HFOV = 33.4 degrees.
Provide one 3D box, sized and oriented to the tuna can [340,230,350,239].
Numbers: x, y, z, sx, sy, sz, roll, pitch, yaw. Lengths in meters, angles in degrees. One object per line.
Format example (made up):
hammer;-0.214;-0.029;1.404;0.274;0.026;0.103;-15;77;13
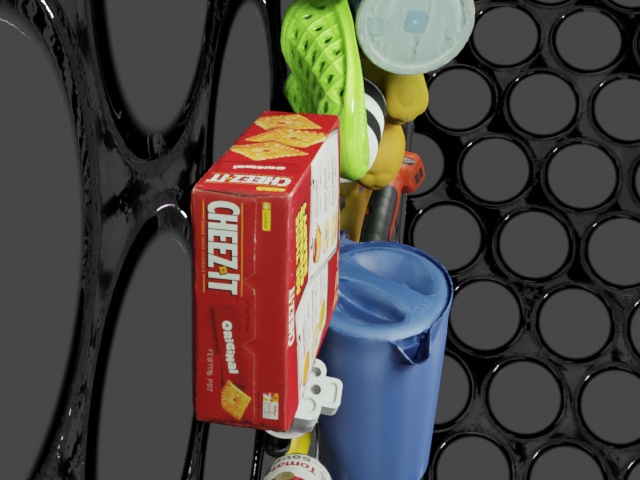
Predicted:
tuna can;0.014;0.029;1.263;0.086;0.034;0.086;5;90;-82

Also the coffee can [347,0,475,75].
coffee can;0.074;-0.227;0.960;0.140;0.102;0.103;-100;-173;-51

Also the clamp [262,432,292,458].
clamp;-0.028;0.118;0.995;0.171;0.039;0.120;-68;166;-78

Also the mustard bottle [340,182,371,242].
mustard bottle;0.036;-0.087;1.266;0.192;0.058;0.096;86;17;-50

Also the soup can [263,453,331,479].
soup can;-0.027;0.244;0.963;0.102;0.068;0.068;-59;153;-74

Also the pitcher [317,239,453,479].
pitcher;0.050;0.124;1.022;0.149;0.145;0.243;-61;157;-47

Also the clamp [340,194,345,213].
clamp;-0.007;0.001;1.077;0.210;0.036;0.164;62;34;-72

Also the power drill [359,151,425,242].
power drill;0.072;-0.004;1.242;0.184;0.057;0.187;53;51;-75

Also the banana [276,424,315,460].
banana;-0.021;0.164;1.096;0.070;0.037;0.197;111;-6;-49

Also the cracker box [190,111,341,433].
cracker box;-0.034;0.011;0.758;0.213;0.072;0.164;-63;156;-68
